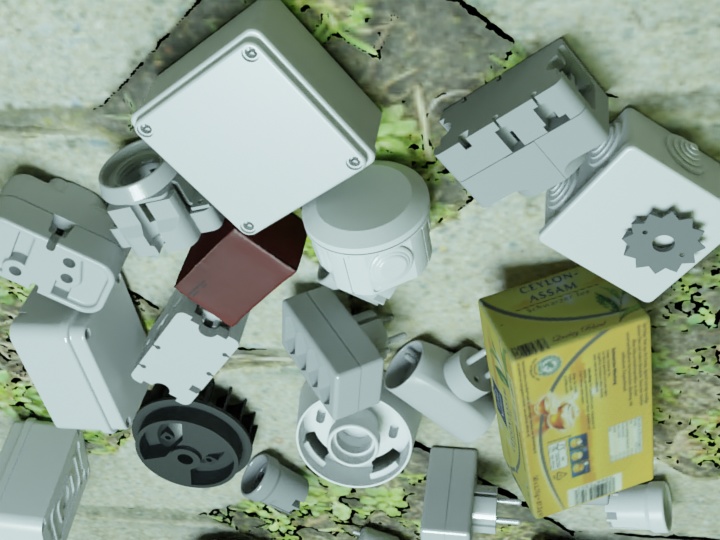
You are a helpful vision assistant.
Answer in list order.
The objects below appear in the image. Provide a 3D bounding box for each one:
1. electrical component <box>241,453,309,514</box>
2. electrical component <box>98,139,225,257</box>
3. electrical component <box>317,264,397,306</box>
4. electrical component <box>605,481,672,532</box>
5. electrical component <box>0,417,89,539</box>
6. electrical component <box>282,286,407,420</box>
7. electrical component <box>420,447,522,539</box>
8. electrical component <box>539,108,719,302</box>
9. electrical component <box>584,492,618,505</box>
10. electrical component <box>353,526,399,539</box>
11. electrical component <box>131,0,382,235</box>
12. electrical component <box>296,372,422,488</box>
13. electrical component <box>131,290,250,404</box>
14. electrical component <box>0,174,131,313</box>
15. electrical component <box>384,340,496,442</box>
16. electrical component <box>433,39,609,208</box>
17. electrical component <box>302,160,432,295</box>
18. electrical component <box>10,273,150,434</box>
[{"bbox_3d":[-0.072,0.183,0.914,0.046,0.040,0.040,33,130,-26],"label":"electrical component"},{"bbox_3d":[-0.135,-0.049,0.705,0.078,0.058,0.057,-10,132,19],"label":"electrical component"},{"bbox_3d":[0.000,0.000,0.734,0.046,0.040,0.040,26,132,-19],"label":"electrical component"},{"bbox_3d":[0.223,0.189,0.860,0.046,0.040,0.040,-7,130,25],"label":"electrical component"},{"bbox_3d":[-0.277,0.190,0.912,0.057,0.113,0.078,6,132,2],"label":"electrical component"},{"bbox_3d":[-0.004,0.052,0.764,0.076,0.083,0.047,-19,137,-23],"label":"electrical component"},{"bbox_3d":[0.090,0.189,0.856,0.076,0.083,0.047,3,132,9],"label":"electrical component"},{"bbox_3d":[0.170,-0.040,0.657,0.100,0.048,0.099,28,131,-14],"label":"electrical component"},{"bbox_3d":[0.163,0.164,0.848,0.078,0.040,0.040,-1,131,13],"label":"electrical component"},{"bbox_3d":[0.027,0.258,0.960,0.078,0.040,0.040,20,132,-6],"label":"electrical component"},{"bbox_3d":[-0.061,-0.091,0.652,0.109,0.056,0.109,-28,121,31],"label":"electrical component"},{"bbox_3d":[-0.002,0.120,0.842,0.099,0.064,0.099,3,119,6],"label":"electrical component"},{"bbox_3d":[-0.122,0.046,0.789,0.050,0.055,0.089,30,131,-15],"label":"electrical component"},{"bbox_3d":[-0.209,-0.021,0.743,0.095,0.059,0.053,26,131,-12],"label":"electrical component"},{"bbox_3d":[0.072,0.081,0.789,0.077,0.044,0.079,37,128,-21],"label":"electrical component"},{"bbox_3d":[0.097,-0.082,0.632,0.089,0.050,0.056,-29,120,32],"label":"electrical component"},{"bbox_3d":[0.006,-0.028,0.681,0.080,0.080,0.051,-1,137,12],"label":"electrical component"},{"bbox_3d":[-0.203,0.059,0.803,0.057,0.078,0.113,1,132,15],"label":"electrical component"}]
